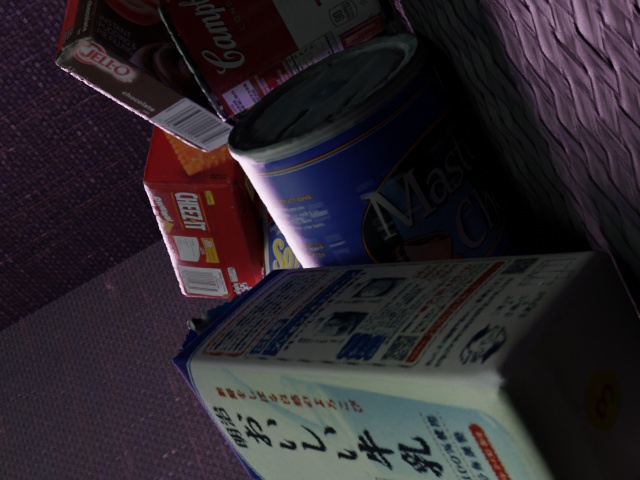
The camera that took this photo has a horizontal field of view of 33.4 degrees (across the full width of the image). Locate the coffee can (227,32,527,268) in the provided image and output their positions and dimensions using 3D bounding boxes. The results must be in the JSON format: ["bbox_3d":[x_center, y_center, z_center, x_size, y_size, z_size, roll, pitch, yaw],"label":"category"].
[{"bbox_3d":[0.034,-0.014,0.519,0.140,0.103,0.103,59,-178,-22],"label":"coffee can"}]

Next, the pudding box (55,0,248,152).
[{"bbox_3d":[-0.090,-0.114,0.605,0.113,0.039,0.090,32,-132,-39],"label":"pudding box"}]

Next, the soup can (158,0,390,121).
[{"bbox_3d":[-0.023,-0.116,0.553,0.068,0.102,0.068,60,-178,-4],"label":"soup can"}]

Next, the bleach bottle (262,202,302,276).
[{"bbox_3d":[-0.005,0.001,0.783,0.103,0.067,0.251,7,110,51],"label":"bleach bottle"}]

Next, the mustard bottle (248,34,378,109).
[{"bbox_3d":[-0.010,-0.105,0.658,0.058,0.096,0.192,61,-179,-41],"label":"mustard bottle"}]

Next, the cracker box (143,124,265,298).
[{"bbox_3d":[-0.072,-0.084,0.830,0.164,0.072,0.213,82,-167,-58],"label":"cracker box"}]
